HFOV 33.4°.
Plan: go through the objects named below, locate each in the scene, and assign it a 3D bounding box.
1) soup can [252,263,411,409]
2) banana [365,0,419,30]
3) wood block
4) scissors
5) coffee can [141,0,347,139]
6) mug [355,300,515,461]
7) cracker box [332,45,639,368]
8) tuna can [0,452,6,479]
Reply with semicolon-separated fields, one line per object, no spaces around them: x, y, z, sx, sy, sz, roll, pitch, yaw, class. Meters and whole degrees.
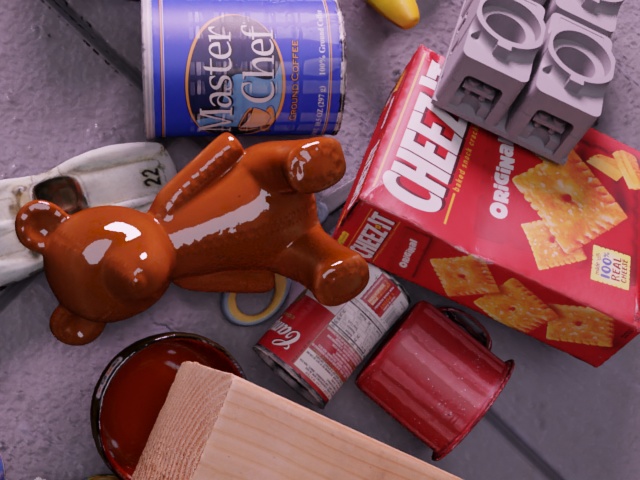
0.010;0.062;0.775;0.068;0.068;0.102;42;78;-1;soup can
-0.009;-0.219;0.817;0.198;0.037;0.069;19;95;11;banana
-0.007;0.164;0.713;0.205;0.091;0.090;28;78;-25;wood block
-0.005;0.001;0.809;0.201;0.016;0.096;-16;87;-11;scissors
-0.058;-0.126;0.774;0.140;0.103;0.103;-2;82;-9;coffee can
0.086;0.091;0.779;0.081;0.093;0.117;39;49;3;mug
0.136;-0.028;0.775;0.213;0.072;0.164;25;54;-4;cracker box
-0.264;0.166;0.739;0.086;0.034;0.086;1;82;-8;tuna can
